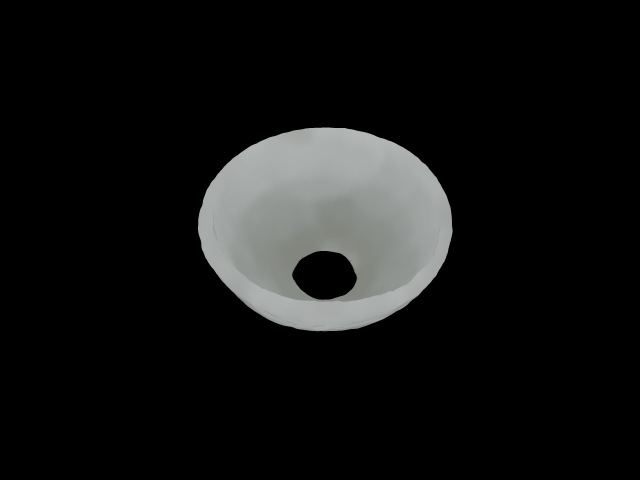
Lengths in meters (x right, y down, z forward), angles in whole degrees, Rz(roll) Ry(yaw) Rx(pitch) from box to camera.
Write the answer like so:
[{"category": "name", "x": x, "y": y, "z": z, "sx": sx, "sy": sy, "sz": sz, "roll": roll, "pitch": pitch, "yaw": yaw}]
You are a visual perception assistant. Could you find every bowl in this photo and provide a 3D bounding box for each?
[{"category": "bowl", "x": 0.004, "y": 0.001, "z": 0.400, "sx": 0.167, "sy": 0.075, "sz": 0.167, "roll": 0, "pitch": 50, "yaw": 0}]
